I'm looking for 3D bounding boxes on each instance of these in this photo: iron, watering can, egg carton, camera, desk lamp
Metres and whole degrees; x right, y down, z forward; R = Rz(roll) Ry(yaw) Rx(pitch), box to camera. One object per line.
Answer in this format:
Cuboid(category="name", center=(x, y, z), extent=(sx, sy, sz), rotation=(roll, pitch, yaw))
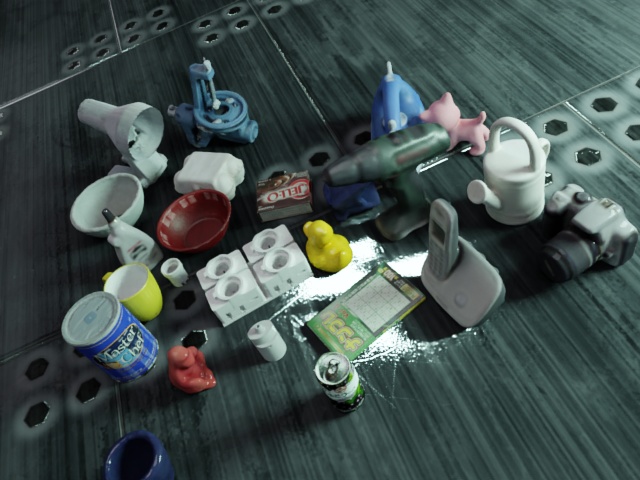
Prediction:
Cuboid(category="iron", center=(0.150, -0.230, 1.138), extent=(0.118, 0.142, 0.258), rotation=(-8, 50, 13))
Cuboid(category="watering can", center=(0.319, -0.116, 0.953), extent=(0.100, 0.194, 0.173), rotation=(16, 59, 29))
Cuboid(category="egg carton", center=(-0.242, -0.137, 1.246), extent=(0.150, 0.069, 0.107), rotation=(6, 54, 23))
Cuboid(category="camera", center=(0.398, -0.009, 0.900), extent=(0.137, 0.101, 0.142), rotation=(-34, 49, -10))
Cuboid(category="desk lamp", center=(-0.431, -0.220, 1.281), extent=(0.202, 0.214, 0.118), rotation=(13, 57, 27))

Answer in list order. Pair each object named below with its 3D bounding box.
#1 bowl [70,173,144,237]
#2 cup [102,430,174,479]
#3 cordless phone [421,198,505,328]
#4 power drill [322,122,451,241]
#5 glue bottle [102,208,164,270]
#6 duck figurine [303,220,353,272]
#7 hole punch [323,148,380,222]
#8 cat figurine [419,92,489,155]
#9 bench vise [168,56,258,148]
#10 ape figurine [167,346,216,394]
Cuboid(category="bowl", center=(-0.452, -0.064, 1.254), extent=(0.167, 0.075, 0.167), rotation=(-9, 50, 12))
Cuboid(category="cup", center=(-0.258, 0.351, 0.836), extent=(0.091, 0.095, 0.118), rotation=(0, 52, 19))
Cuboid(category="cordless phone", center=(0.212, 0.033, 0.873), extent=(0.094, 0.185, 0.147), rotation=(-34, 49, -9))
Cuboid(category="power drill", center=(0.126, -0.098, 0.995), extent=(0.230, 0.209, 0.075), rotation=(-32, 49, -8))
Cuboid(category="glue bottle", center=(-0.373, -0.001, 1.110), extent=(0.037, 0.173, 0.078), rotation=(28, 65, 35))
Cuboid(category="duck figurine", center=(0.009, 0.004, 1.034), extent=(0.077, 0.086, 0.104), rotation=(-43, 51, -17))
Cuboid(category="hole punch", center=(0.054, -0.108, 1.106), extent=(0.101, 0.091, 0.108), rotation=(-20, 49, 3))
Cuboid(category="cat figurine", center=(0.263, -0.232, 1.118), extent=(0.127, 0.118, 0.067), rotation=(9, 56, 25))
Cuboid(category="bench vise", center=(-0.264, -0.299, 1.285), extent=(0.207, 0.220, 0.121), rotation=(-9, 50, 12))
Cuboid(category="ape figurine", center=(-0.220, 0.207, 0.942), extent=(0.076, 0.092, 0.078), rotation=(-5, 51, 15))
